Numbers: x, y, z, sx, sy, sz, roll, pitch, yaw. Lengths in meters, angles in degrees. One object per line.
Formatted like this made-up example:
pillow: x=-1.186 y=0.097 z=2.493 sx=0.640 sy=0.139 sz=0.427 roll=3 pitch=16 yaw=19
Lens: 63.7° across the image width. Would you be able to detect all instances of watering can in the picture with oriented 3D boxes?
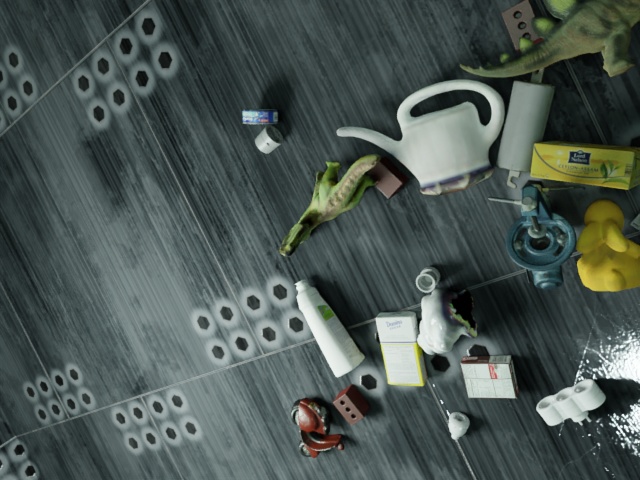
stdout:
watering can: x=0.218 y=-0.198 z=1.080 sx=0.345 sy=0.105 sz=0.223 roll=-15 pitch=97 yaw=26

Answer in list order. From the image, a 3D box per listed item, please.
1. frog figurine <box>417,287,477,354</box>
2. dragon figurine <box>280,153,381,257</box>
frog figurine: x=0.264 y=0.187 z=1.162 sx=0.157 sy=0.122 sz=0.140 roll=-40 pitch=53 yaw=38
dragon figurine: x=0.003 y=-0.056 z=1.121 sx=0.122 sy=0.407 sz=0.245 roll=36 pitch=79 yaw=-4
